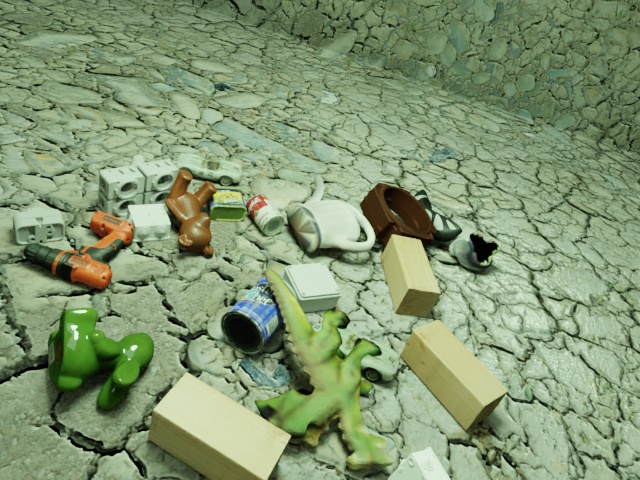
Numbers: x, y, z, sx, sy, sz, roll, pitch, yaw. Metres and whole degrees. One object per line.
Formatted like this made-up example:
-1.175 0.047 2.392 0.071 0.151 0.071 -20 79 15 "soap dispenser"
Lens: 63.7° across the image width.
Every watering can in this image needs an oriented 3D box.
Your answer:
0.004 -0.072 1.438 0.225 0.102 0.354 -9 42 -33 "watering can"

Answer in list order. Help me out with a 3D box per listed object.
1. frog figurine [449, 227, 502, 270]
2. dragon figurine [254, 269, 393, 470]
0.448 0.025 1.546 0.137 0.122 0.160 -1 4 -15 "frog figurine"
-0.019 0.253 0.958 0.412 0.119 0.247 41 44 8 "dragon figurine"
